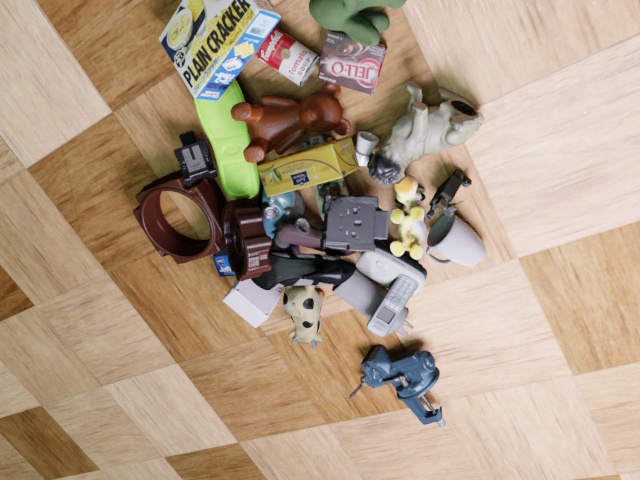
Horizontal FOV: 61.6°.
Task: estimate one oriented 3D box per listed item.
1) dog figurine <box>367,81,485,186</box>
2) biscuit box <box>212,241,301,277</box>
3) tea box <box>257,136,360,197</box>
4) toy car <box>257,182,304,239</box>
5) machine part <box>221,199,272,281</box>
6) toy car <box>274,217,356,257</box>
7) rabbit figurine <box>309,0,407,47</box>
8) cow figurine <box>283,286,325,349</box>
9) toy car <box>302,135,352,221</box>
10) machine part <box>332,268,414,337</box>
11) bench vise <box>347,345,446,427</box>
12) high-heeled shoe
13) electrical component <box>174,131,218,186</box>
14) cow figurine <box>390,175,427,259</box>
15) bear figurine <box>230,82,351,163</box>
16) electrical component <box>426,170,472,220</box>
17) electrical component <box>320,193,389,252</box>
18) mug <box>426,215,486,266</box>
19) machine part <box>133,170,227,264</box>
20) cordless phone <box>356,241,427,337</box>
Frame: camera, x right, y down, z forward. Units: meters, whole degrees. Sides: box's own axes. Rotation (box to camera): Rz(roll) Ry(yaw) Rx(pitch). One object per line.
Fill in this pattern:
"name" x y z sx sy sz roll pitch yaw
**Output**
"dog figurine" 0.194 -0.176 1.006 0.172 0.121 0.190 18 132 -4
"biscuit box" -0.149 0.041 1.264 0.203 0.059 0.062 -5 117 21
"tea box" -0.022 -0.141 1.032 0.170 0.098 0.068 -11 103 27
"toy car" -0.085 -0.063 1.162 0.103 0.109 0.161 7 135 -11
"machine part" -0.158 -0.001 1.130 0.056 0.180 0.179 -11 125 -25
"toy car" -0.002 -0.003 1.153 0.202 0.053 0.089 14 147 -32
"rabbit figurine" 0.063 -0.416 0.920 0.170 0.121 0.159 -21 119 46
"cow figurine" -0.035 0.172 1.260 0.086 0.127 0.194 7 151 16
"toy car" 0.019 -0.121 1.118 0.074 0.056 0.201 -7 117 22
"machine part" 0.115 0.135 1.224 0.243 0.079 0.079 39 123 -5
"bench vise" 0.211 0.362 1.300 0.224 0.129 0.240 -33 98 29
"high-heeled shoe" -0.046 0.062 1.188 0.249 0.145 0.086 6 101 46
"electrical component" -0.270 -0.182 1.149 0.075 0.047 0.119 -16 81 -7
"cow figurine" 0.186 -0.051 1.095 0.068 0.098 0.167 3 101 21
"bear figurine" -0.050 -0.227 1.028 0.196 0.132 0.120 -8 106 18
"electrical component" 0.253 -0.087 1.044 0.045 0.102 0.078 34 148 0
"electrical component" 0.070 -0.034 1.076 0.134 0.058 0.114 2 94 -5
"mug" 0.278 0.015 1.101 0.107 0.081 0.109 31 121 -13
"machine part" -0.315 -0.053 1.248 0.201 0.087 0.201 -16 114 25
"cordless phone" 0.129 0.105 1.157 0.147 0.089 0.184 30 100 -1
